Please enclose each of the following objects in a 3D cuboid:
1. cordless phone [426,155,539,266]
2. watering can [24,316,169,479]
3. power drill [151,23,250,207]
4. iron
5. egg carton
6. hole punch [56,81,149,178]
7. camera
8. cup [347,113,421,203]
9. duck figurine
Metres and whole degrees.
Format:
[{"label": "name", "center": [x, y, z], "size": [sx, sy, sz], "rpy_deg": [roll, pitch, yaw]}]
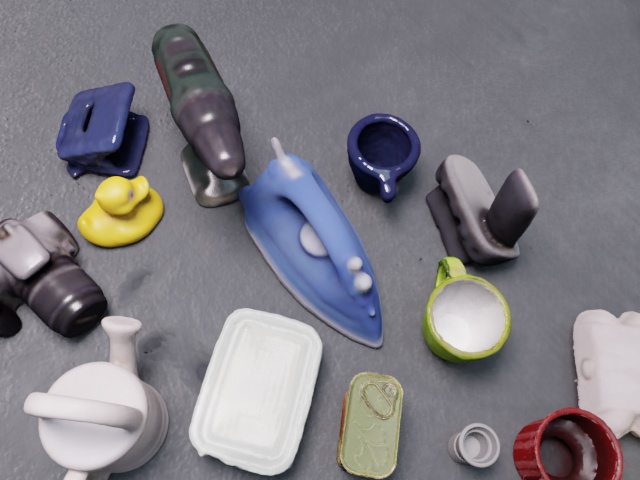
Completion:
[{"label": "cordless phone", "center": [0.203, -0.056, 0.683], "size": [0.094, 0.185, 0.147], "rpy_deg": [-19, 70, -12]}, {"label": "watering can", "center": [-0.214, 0.162, 0.553], "size": [0.101, 0.194, 0.173], "rpy_deg": [-9, 68, -8]}, {"label": "power drill", "center": [-0.132, -0.127, 0.673], "size": [0.076, 0.208, 0.229], "rpy_deg": [-21, 70, -12]}, {"label": "iron", "center": [0.006, 0.002, 0.667], "size": [0.119, 0.141, 0.258], "rpy_deg": [-31, 73, -16]}, {"label": "egg carton", "center": [0.351, 0.156, 0.669], "size": [0.107, 0.069, 0.150], "rpy_deg": [4, 67, -3]}, {"label": "hole punch", "center": [-0.282, -0.142, 0.731], "size": [0.101, 0.091, 0.108], "rpy_deg": [5, 67, -2]}, {"label": "camera", "center": [-0.321, 0.053, 0.641], "size": [0.136, 0.101, 0.143], "rpy_deg": [41, 70, 12]}, {"label": "cup", "center": [0.077, -0.089, 0.736], "size": [0.092, 0.095, 0.117], "rpy_deg": [-3, 67, -6]}, {"label": "duck figurine", "center": [-0.247, -0.042, 0.695], "size": [0.105, 0.086, 0.077], "rpy_deg": [-29, 72, -15]}]
